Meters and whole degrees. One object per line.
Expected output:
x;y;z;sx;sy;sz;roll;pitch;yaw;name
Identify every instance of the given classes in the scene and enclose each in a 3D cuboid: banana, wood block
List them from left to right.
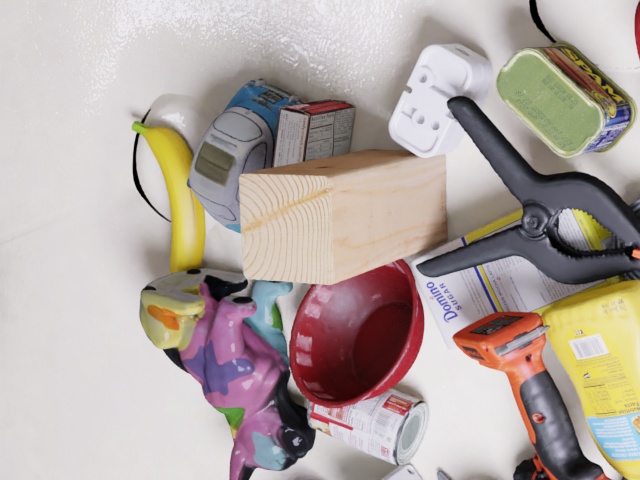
-0.154;-0.039;1.158;0.070;0.037;0.198;-10;93;50;banana
0.027;-0.026;0.940;0.091;0.205;0.090;4;101;33;wood block

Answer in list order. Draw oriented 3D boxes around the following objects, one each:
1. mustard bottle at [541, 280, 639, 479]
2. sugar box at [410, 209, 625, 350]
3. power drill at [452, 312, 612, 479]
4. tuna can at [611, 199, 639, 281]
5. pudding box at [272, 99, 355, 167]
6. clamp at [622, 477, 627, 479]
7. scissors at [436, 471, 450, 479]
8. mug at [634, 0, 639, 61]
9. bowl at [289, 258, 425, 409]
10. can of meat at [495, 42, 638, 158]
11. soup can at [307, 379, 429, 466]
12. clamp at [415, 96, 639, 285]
0.252;0.132;0.849;0.096;0.058;0.191;-24;88;52;mustard bottle
0.174;0.025;0.953;0.177;0.048;0.093;-27;84;37;sugar box
0.182;0.154;0.908;0.187;0.057;0.184;63;167;-1;power drill
0.288;0.002;0.881;0.086;0.033;0.086;7;104;32;tuna can
-0.009;-0.075;1.023;0.039;0.089;0.113;15;108;28;pudding box
0.287;0.256;0.930;0.120;0.039;0.172;42;124;26;clamp
0.171;0.321;1.029;0.202;0.016;0.096;37;112;21;scissors
0.294;-0.169;0.818;0.082;0.093;0.117;-8;65;38;mug
0.046;0.090;1.017;0.162;0.055;0.162;-27;49;35;bowl
0.202;-0.116;0.882;0.102;0.083;0.058;47;120;16;can of meat
0.048;0.172;1.050;0.102;0.068;0.068;19;109;28;soup can
0.179;-0.028;0.884;0.210;0.036;0.164;13;111;30;clamp
